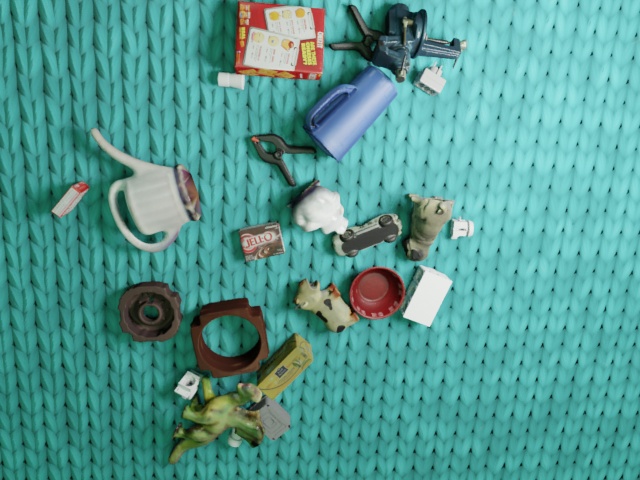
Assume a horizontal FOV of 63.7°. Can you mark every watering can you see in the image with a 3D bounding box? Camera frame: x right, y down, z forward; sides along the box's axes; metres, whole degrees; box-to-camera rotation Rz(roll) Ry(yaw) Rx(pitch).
[{"bbox_3d":[-0.437,-0.138,1.315,0.224,0.105,0.344,-16,105,-4],"label":"watering can"}]

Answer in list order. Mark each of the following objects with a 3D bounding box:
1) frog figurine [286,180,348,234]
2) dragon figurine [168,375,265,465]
[{"bbox_3d":[0.004,-0.069,1.379,0.138,0.122,0.159,-44,94,-14],"label":"frog figurine"},{"bbox_3d":[-0.280,0.540,1.478,0.243,0.124,0.403,23,116,0],"label":"dragon figurine"}]
